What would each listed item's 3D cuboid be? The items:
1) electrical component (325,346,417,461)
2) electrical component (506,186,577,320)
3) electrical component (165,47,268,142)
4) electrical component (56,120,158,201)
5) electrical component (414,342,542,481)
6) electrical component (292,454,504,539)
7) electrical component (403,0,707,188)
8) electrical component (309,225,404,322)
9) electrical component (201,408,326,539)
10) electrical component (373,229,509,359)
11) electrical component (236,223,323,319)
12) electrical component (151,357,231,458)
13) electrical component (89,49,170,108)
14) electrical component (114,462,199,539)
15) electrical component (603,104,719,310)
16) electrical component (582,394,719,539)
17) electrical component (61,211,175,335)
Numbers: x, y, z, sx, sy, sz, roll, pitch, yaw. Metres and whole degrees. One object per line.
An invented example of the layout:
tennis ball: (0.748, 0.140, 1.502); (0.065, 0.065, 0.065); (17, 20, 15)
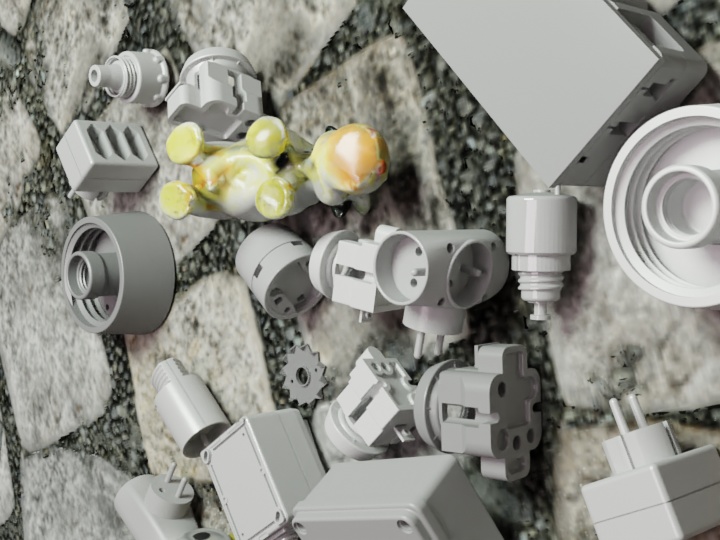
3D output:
electrical component: (0.009, 0.094, 0.714); (0.055, 0.048, 0.066); (-51, 58, 24)
electrical component: (0.104, -0.011, 0.618); (0.040, 0.040, 0.078); (3, 95, 44)
electrical component: (-0.104, -0.127, 0.797); (0.058, 0.078, 0.057); (-39, 47, 40)
electrical component: (-0.224, -0.085, 0.917); (0.077, 0.066, 0.047); (-44, 63, 37)
electrical component: (0.070, 0.083, 0.645); (0.057, 0.058, 0.078); (0, 92, 42)
electrical component: (0.030, 0.173, 0.660); (0.109, 0.056, 0.108); (-14, 112, 44)
electrical component: (0.106, -0.128, 0.595); (0.089, 0.062, 0.150); (-53, 58, 33)
electrical component: (0.000, 0.000, 0.718); (0.055, 0.048, 0.066); (14, 102, 36)
electrical component: (-0.060, 0.155, 0.772); (0.062, 0.061, 0.096); (-42, 64, 37)
electrical component: (0.047, 0.015, 0.649); (0.044, 0.077, 0.079); (19, 105, 42)
electrical component: (-0.056, -0.001, 0.767); (0.047, 0.055, 0.055); (45, 122, 38)
electrical component: (-0.141, 0.105, 0.862); (0.081, 0.043, 0.043); (52, 125, 30)
electrical component: (-0.192, -0.158, 0.884); (0.048, 0.062, 0.048); (7, 100, 44)
electrical component: (-0.160, 0.195, 0.883); (0.077, 0.044, 0.079); (43, 118, 39)
electrical component: (0.173, -0.031, 0.534); (0.108, 0.060, 0.108); (3, 94, 45)
electrical component: (0.150, 0.102, 0.560); (0.047, 0.066, 0.076); (-31, 71, 41)
electrical component: (-0.214, 0.004, 0.915); (0.108, 0.060, 0.108); (3, 94, 45)
